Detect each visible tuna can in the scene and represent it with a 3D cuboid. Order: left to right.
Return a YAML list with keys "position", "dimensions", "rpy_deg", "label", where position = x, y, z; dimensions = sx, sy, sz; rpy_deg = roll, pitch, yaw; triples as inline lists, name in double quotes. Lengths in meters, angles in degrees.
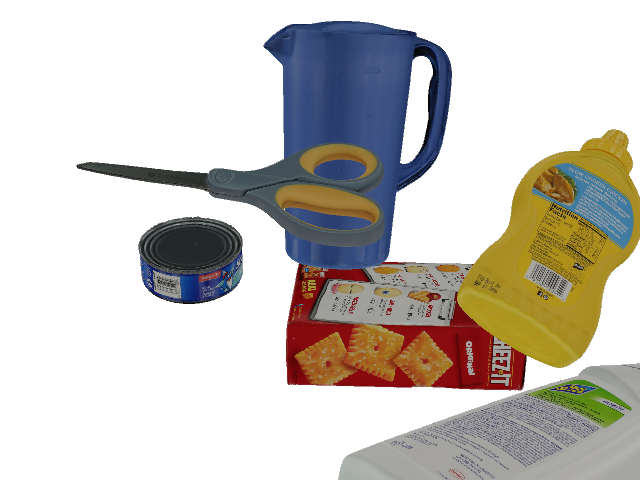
- position: [-0.107, 0.016, 0.887]
  dimensions: [0.086, 0.034, 0.086]
  rpy_deg: [1, 32, -1]
  label: "tuna can"

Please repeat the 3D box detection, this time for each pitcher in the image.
- position: [0.033, -0.097, 1.076]
  dimensions: [0.149, 0.243, 0.144]
  rpy_deg: [12, 18, 33]
  label: "pitcher"

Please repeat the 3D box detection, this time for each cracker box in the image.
- position: [0.079, 0.079, 1.019]
  dimensions: [0.213, 0.072, 0.164]
  rpy_deg: [2, 19, 2]
  label: "cracker box"

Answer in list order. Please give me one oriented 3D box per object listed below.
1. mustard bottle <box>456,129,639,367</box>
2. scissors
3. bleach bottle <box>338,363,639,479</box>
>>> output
- position: [0.183, -0.008, 0.784]
  dimensions: [0.096, 0.191, 0.058]
  rpy_deg: [31, -25, 4]
  label: "mustard bottle"
- position: [-0.047, -0.046, 0.689]
  dimensions: [0.202, 0.016, 0.096]
  rpy_deg: [19, 46, 17]
  label: "scissors"
- position: [0.135, 0.120, 0.589]
  dimensions: [0.250, 0.068, 0.103]
  rpy_deg: [-14, 24, -33]
  label: "bleach bottle"
